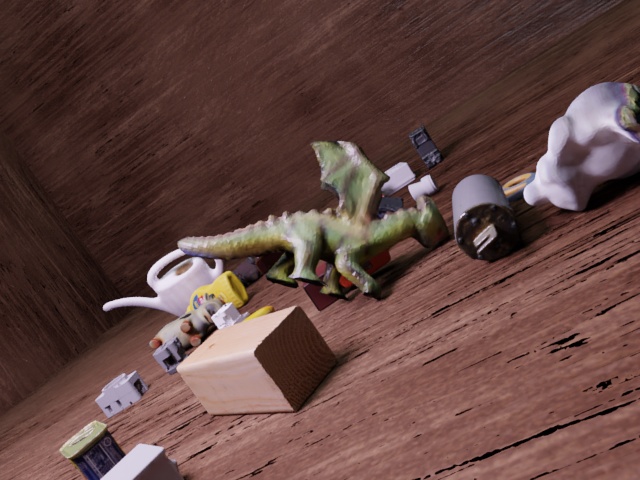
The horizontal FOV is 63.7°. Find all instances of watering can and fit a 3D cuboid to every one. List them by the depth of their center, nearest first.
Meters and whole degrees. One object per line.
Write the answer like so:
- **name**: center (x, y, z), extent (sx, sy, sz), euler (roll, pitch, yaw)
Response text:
- **watering can**: center (-0.401, 0.153, 1.436), extent (0.347, 0.221, 0.106), euler (-33, 25, 3)

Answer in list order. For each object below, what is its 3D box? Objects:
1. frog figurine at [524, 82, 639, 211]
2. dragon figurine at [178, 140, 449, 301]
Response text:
- **frog figurine**: center (0.315, -0.102, 0.605), extent (0.137, 0.124, 0.157), euler (1, -23, -33)
- **dragon figurine**: center (0.002, -0.041, 0.810), extent (0.121, 0.410, 0.245), euler (103, -177, -79)
